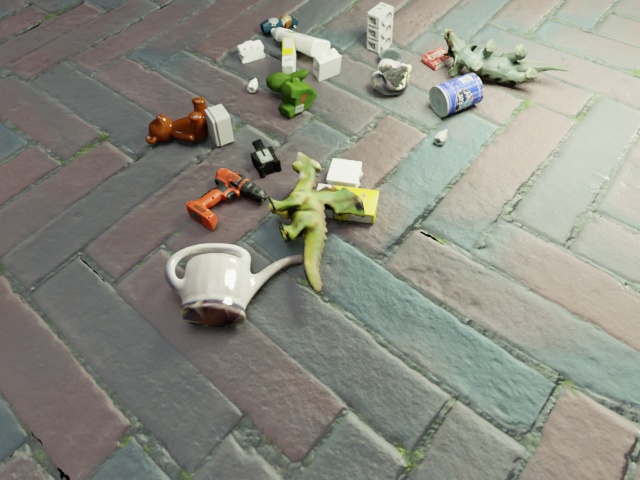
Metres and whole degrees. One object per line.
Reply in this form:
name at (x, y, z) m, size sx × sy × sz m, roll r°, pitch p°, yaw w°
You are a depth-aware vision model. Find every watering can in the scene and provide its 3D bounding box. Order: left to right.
watering can at (-0.209, 0.105, 1.264) m, size 0.348 × 0.101 × 0.230 m, roll 3°, pitch 53°, yaw -6°

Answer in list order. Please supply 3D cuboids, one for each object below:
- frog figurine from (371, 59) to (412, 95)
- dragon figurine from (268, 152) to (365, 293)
frog figurine at (0.236, -0.557, 1.764) m, size 0.137 × 0.121 × 0.161 m, roll -24°, pitch 18°, yaw -4°
dragon figurine at (0.004, -0.068, 1.344) m, size 0.244 × 0.119 × 0.418 m, roll -21°, pitch 61°, yaw -14°
